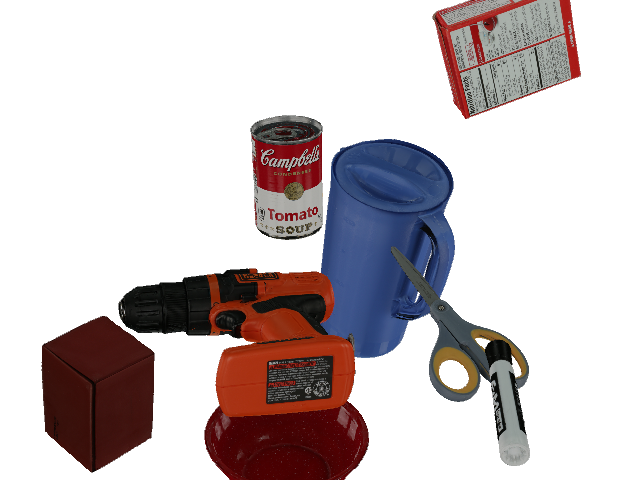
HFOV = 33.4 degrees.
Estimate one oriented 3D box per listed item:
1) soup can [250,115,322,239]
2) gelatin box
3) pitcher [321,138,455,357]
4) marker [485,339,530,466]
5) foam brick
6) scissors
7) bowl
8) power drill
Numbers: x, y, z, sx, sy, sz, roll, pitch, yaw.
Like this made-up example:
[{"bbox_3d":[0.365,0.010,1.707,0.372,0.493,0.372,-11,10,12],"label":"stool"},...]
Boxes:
[{"bbox_3d":[-0.031,-0.060,1.022,0.068,0.102,0.068,-1,27,0],"label":"soup can"},{"bbox_3d":[0.128,-0.133,0.728,0.089,0.073,0.030,-20,38,1],"label":"gelatin box"},{"bbox_3d":[0.068,0.022,1.204,0.145,0.243,0.149,11,39,3],"label":"pitcher"},{"bbox_3d":[0.125,0.105,0.722,0.020,0.020,0.121,0,29,4],"label":"marker"},{"bbox_3d":[-0.145,0.099,0.695,0.053,0.078,0.051,31,40,31],"label":"foam brick"},{"bbox_3d":[0.103,0.079,0.990,0.096,0.016,0.202,-31,51,-28],"label":"scissors"},{"bbox_3d":[-0.033,0.211,1.058,0.162,0.055,0.162,1,30,-1],"label":"bowl"},{"bbox_3d":[-0.062,0.073,0.850,0.184,0.057,0.188,-5,20,-14],"label":"power drill"}]
